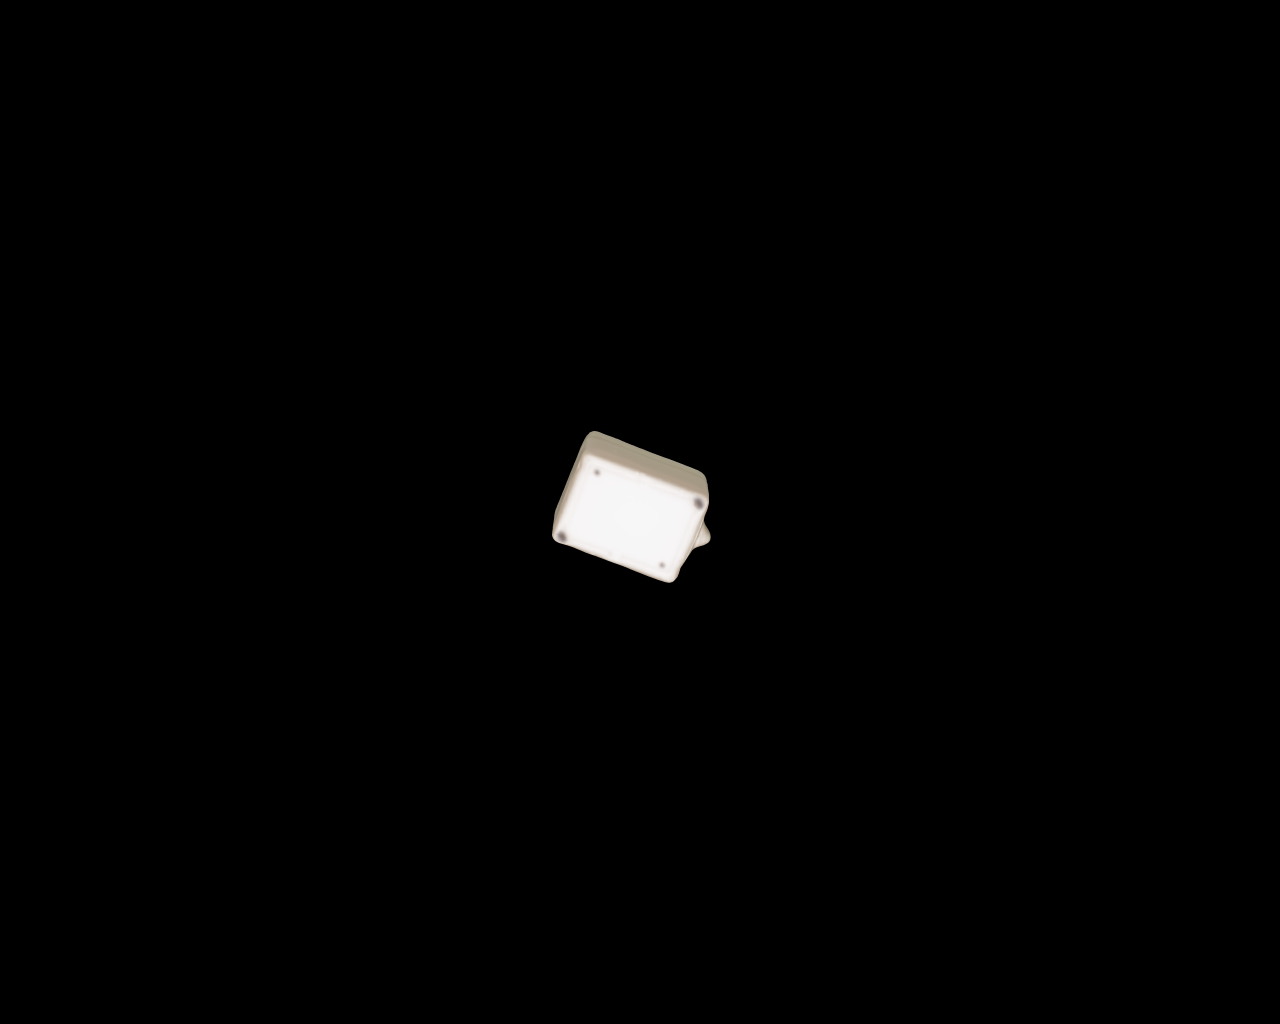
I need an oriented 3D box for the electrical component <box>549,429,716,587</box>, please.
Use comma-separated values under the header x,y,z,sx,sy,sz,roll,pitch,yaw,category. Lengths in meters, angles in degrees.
x,y,z,sx,sy,sz,roll,pitch,yaw,category
0.001,-0.003,0.650,0.096,0.061,0.061,21,18,-7,electrical component
